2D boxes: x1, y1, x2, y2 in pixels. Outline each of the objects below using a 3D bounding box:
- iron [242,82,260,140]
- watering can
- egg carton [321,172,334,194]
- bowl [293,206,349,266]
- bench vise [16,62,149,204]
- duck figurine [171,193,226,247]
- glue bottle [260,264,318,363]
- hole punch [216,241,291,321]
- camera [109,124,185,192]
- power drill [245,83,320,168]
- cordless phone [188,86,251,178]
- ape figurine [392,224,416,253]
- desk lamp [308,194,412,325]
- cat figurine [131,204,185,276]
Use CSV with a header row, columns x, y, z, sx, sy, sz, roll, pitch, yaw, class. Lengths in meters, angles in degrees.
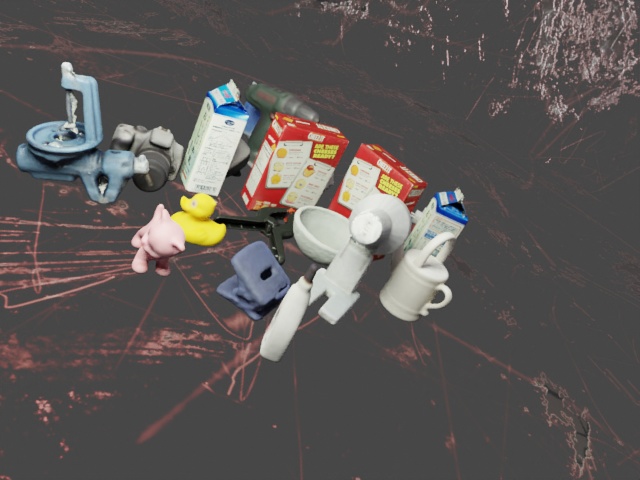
x,y,z,sx,sy,sz,roll,pitch,yaw,class
-0.102,-0.328,1.580,0.259,0.141,0.118,20,29,-16,iron
0.200,0.057,1.150,0.172,0.194,0.101,35,28,13,watering can
-0.031,-0.152,1.426,0.107,0.069,0.150,32,28,8,egg carton
0.011,0.004,1.197,0.168,0.074,0.167,22,28,-12,bowl
-0.398,-0.186,0.993,0.208,0.219,0.121,8,33,-33,bench vise
-0.218,-0.043,1.058,0.105,0.086,0.077,23,28,-10,duck figurine
-0.042,0.104,0.877,0.037,0.173,0.078,23,28,-10,glue bottle
-0.102,0.066,0.974,0.101,0.091,0.109,33,28,10,hole punch
-0.344,-0.165,1.133,0.143,0.100,0.136,18,29,-19,camera
-0.114,-0.271,1.402,0.229,0.208,0.076,43,31,26,power drill
-0.210,-0.246,1.300,0.147,0.185,0.094,42,31,25,cordless phone
0.211,0.002,1.362,0.078,0.092,0.076,15,31,-24,ape figurine
0.074,0.022,1.074,0.118,0.213,0.204,33,28,10,desk lamp
-0.257,-0.006,0.927,0.067,0.117,0.127,11,32,-28,cat figurine
